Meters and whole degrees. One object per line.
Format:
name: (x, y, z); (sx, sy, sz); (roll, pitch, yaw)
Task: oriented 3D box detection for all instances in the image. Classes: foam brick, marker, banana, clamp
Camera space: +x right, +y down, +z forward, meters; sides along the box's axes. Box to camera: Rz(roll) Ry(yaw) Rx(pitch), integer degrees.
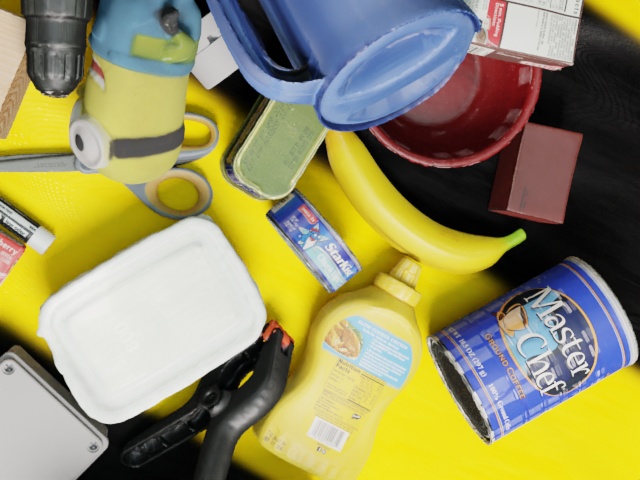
foam brick: (0.180, -0.057, 0.900); (0.053, 0.051, 0.078); (13, 91, -9)
marker: (-0.265, -0.031, 0.848); (0.121, 0.020, 0.020); (38, 87, -10)
banana: (0.076, -0.024, 0.896); (0.197, 0.037, 0.069); (31, 71, -11)
clamp: (-0.076, 0.142, 0.847); (0.171, 0.120, 0.039); (-48, 135, -5)

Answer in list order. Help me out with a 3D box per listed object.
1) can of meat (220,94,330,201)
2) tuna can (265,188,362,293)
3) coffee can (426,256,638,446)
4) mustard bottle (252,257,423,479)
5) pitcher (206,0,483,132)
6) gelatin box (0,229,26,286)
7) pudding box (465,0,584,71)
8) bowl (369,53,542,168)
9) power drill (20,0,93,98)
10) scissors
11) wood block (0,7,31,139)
can of meat: (-0.033, -0.081, 0.848); (0.057, 0.084, 0.102); (32, 88, -10)
tuna can: (-0.006, 0.001, 0.857); (0.033, 0.086, 0.086); (-40, 99, -3)
coffee can: (0.174, 0.091, 0.883); (0.140, 0.103, 0.103); (-28, 98, -6)
mustard bottle: (0.030, 0.101, 0.882); (0.096, 0.058, 0.191); (30, 89, -16)
pitcher: (-0.005, -0.208, 0.784); (0.145, 0.149, 0.243); (-36, 70, 19)
gelatin box: (-0.290, 0.011, 0.841); (0.089, 0.030, 0.073); (35, 88, -10)
pudding box: (0.150, -0.189, 0.838); (0.113, 0.039, 0.090); (10, 90, -11)
bowl: (0.097, -0.140, 0.879); (0.162, 0.055, 0.162); (-1, 93, -9)
power drill: (-0.248, -0.194, 0.730); (0.187, 0.057, 0.184); (2, 96, -12)
scissors: (-0.174, -0.046, 0.863); (0.201, 0.016, 0.096); (-18, 96, -7)
wood block: (-0.321, -0.156, 0.795); (0.206, 0.090, 0.091); (22, 90, -9)
